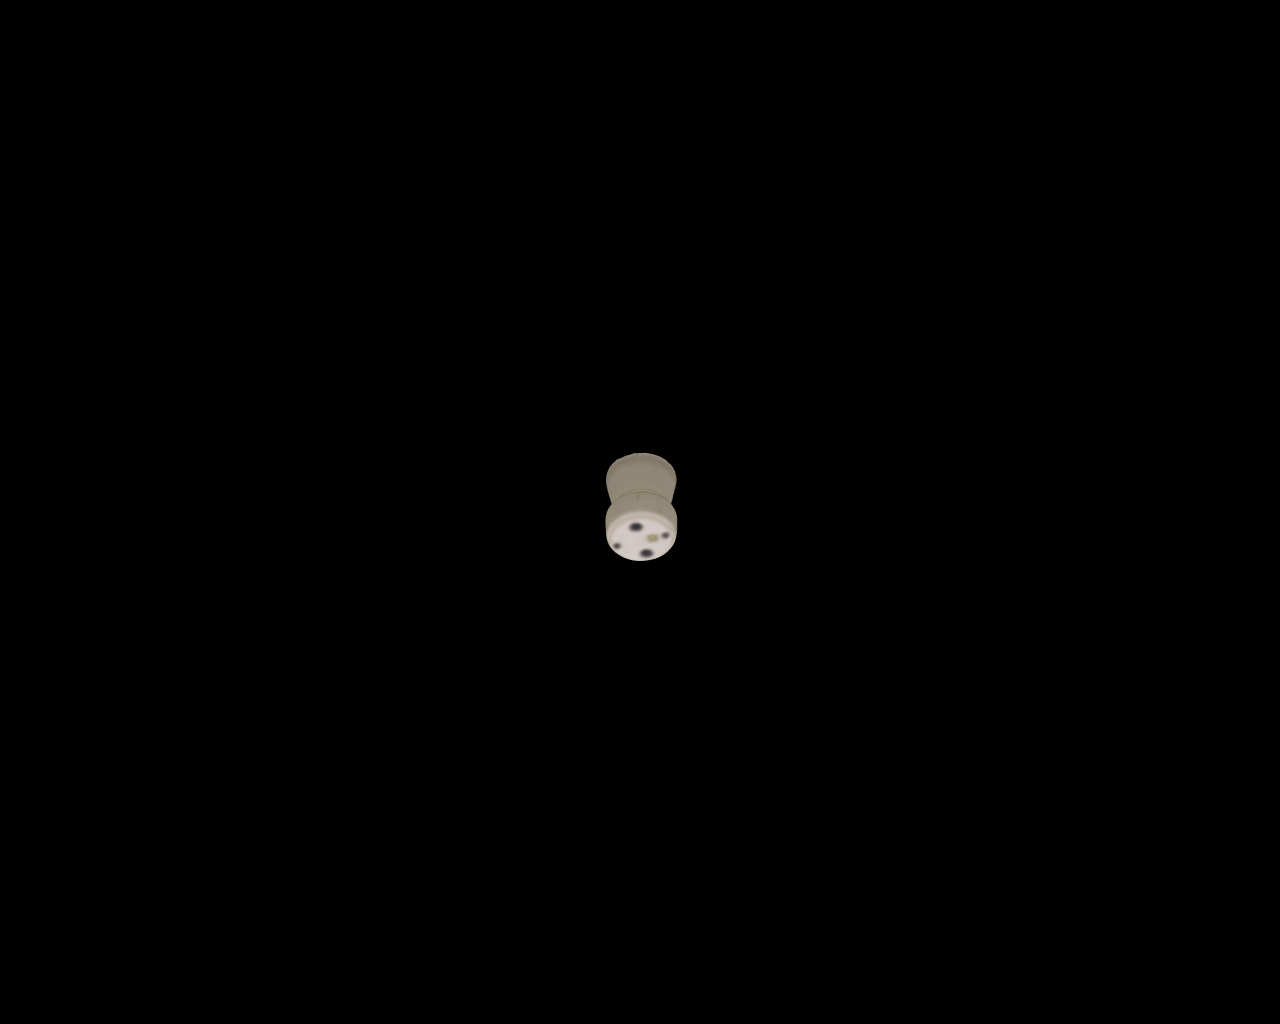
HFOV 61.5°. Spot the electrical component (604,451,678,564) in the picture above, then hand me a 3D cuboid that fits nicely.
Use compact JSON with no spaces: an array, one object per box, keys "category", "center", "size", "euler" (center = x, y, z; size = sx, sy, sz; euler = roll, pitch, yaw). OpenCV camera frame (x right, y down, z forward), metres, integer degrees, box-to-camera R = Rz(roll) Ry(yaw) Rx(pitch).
[{"category":"electrical component","center":[0.001,-0.003,0.650],"size":[0.045,0.044,0.055],"euler":[0,44,0]}]
